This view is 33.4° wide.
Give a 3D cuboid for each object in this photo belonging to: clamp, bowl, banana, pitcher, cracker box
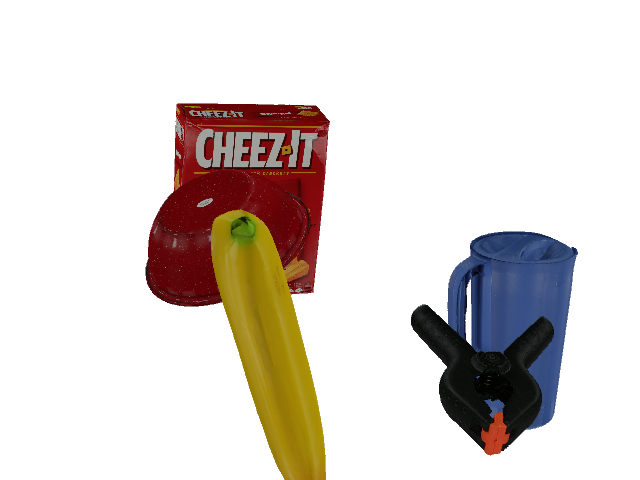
[{"bbox_3d":[0.143,0.105,0.852,0.120,0.039,0.171,-4,32,-3],"label":"clamp"},{"bbox_3d":[-0.093,-0.015,0.954,0.162,0.055,0.162,-16,36,11],"label":"bowl"},{"bbox_3d":[-0.030,0.057,0.587,0.037,0.198,0.069,-11,32,5],"label":"banana"},{"bbox_3d":[0.246,0.118,1.377,0.149,0.243,0.144,5,18,16],"label":"pitcher"},{"bbox_3d":[-0.082,-0.042,1.204,0.164,0.214,0.072,-1,23,-17],"label":"cracker box"}]
